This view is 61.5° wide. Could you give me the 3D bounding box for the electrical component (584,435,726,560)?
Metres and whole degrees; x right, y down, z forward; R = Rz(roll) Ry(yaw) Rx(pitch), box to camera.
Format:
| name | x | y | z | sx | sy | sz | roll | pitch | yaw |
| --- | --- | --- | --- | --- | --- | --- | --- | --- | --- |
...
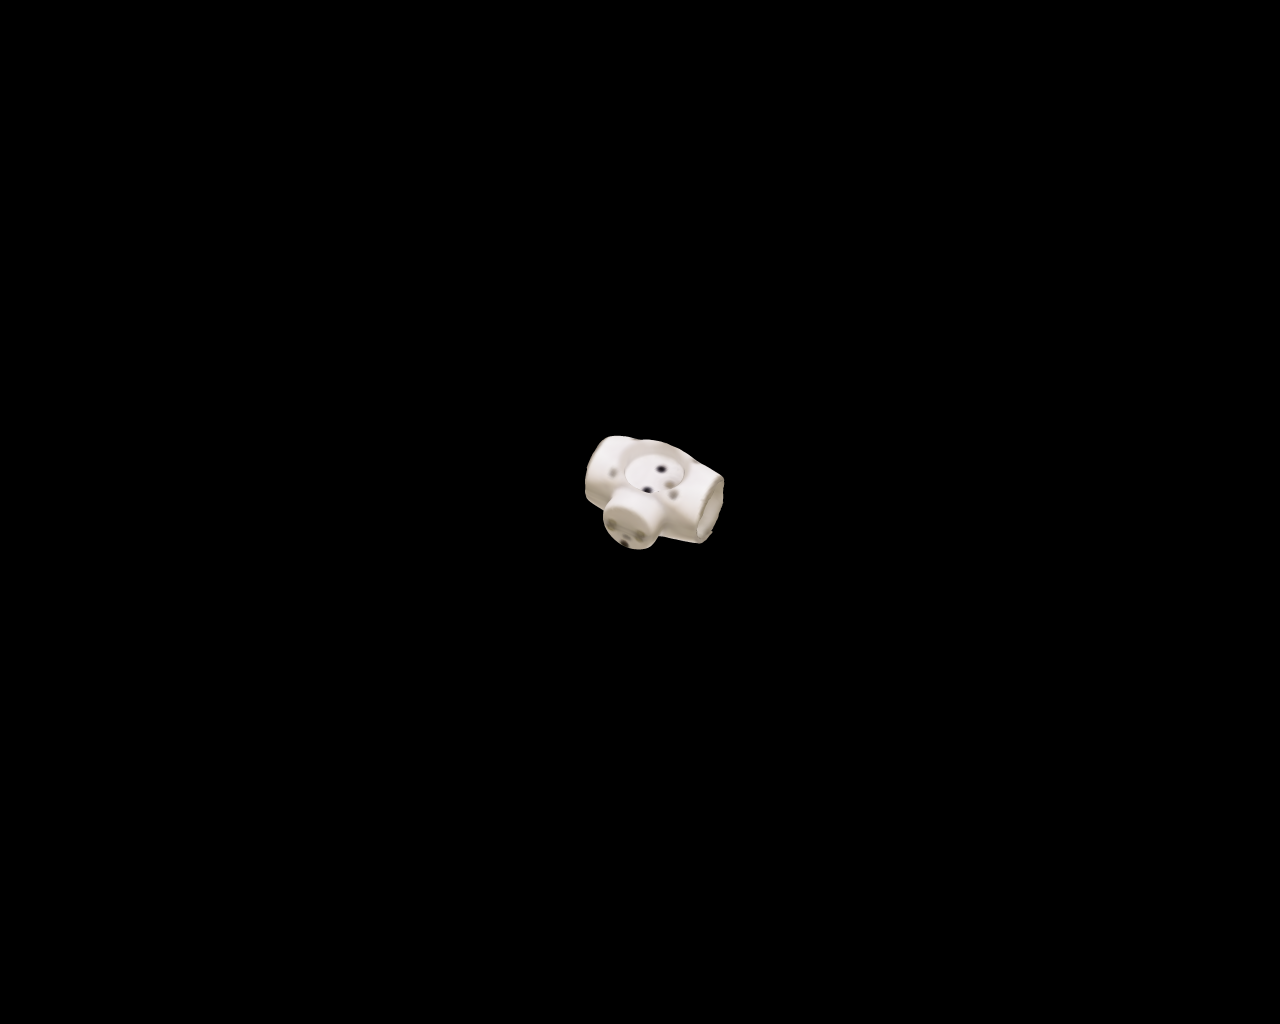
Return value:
| name | x | y | z | sx | sy | sz | roll | pitch | yaw |
| --- | --- | --- | --- | --- | --- | --- | --- | --- | --- |
| electrical component | 0.001 | -0.003 | 0.650 | 0.077 | 0.079 | 0.044 | 22 | -38 | 18 |
